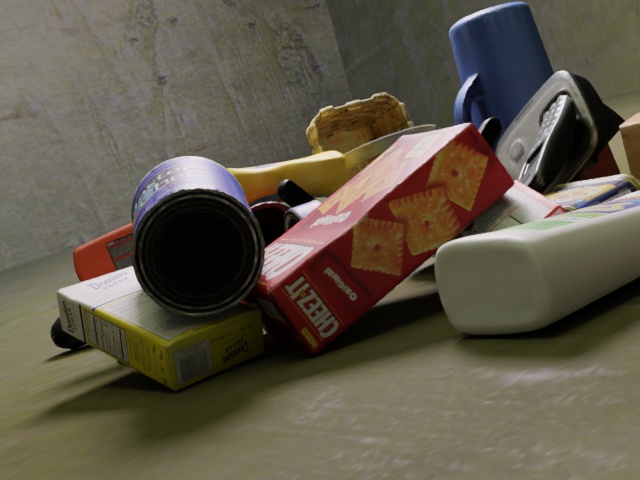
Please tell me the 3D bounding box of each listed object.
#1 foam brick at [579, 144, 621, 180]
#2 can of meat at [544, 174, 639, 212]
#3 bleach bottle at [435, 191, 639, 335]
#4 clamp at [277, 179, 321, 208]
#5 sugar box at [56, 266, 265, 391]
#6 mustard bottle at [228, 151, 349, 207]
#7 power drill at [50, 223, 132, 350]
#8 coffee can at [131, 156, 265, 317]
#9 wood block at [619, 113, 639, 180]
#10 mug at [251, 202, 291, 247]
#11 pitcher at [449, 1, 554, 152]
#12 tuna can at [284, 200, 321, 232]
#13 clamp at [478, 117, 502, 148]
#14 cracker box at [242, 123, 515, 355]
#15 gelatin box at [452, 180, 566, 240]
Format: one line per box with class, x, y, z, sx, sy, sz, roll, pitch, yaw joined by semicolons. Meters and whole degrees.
foam brick;0.283;-0.071;1.175;0.052;0.051;0.078;-17;-7;-27
can of meat;0.212;-0.013;0.900;0.083;0.057;0.102;-23;9;-36
bleach bottle;0.205;0.002;0.773;0.250;0.068;0.103;-17;6;-37
clamp;0.024;-0.022;1.350;0.164;0.036;0.210;14;-13;0
sugar box;-0.137;0.068;0.895;0.093;0.048;0.177;-19;22;-37
mustard bottle;-0.066;-0.070;1.361;0.191;0.058;0.096;-11;-1;-20
power drill;-0.205;0.048;1.113;0.184;0.057;0.188;-25;-15;-12
coffee can;-0.103;-0.007;0.876;0.102;0.103;0.140;-16;16;-5
wood block;0.405;-0.097;1.013;0.206;0.090;0.090;-12;8;30
mug;-0.075;0.009;1.300;0.117;0.093;0.081;-39;6;-10
pitcher;0.241;-0.172;1.365;0.145;0.243;0.149;-17;0;12
tuna can;-0.008;0.001;1.173;0.033;0.086;0.086;-19;7;-19
clamp;0.160;-0.065;1.220;0.172;0.039;0.120;-35;28;23
cracker box;0.035;-0.006;0.892;0.213;0.072;0.164;-39;11;-11
gelatin box;0.147;0.000;0.841;0.089;0.030;0.073;-43;25;0
